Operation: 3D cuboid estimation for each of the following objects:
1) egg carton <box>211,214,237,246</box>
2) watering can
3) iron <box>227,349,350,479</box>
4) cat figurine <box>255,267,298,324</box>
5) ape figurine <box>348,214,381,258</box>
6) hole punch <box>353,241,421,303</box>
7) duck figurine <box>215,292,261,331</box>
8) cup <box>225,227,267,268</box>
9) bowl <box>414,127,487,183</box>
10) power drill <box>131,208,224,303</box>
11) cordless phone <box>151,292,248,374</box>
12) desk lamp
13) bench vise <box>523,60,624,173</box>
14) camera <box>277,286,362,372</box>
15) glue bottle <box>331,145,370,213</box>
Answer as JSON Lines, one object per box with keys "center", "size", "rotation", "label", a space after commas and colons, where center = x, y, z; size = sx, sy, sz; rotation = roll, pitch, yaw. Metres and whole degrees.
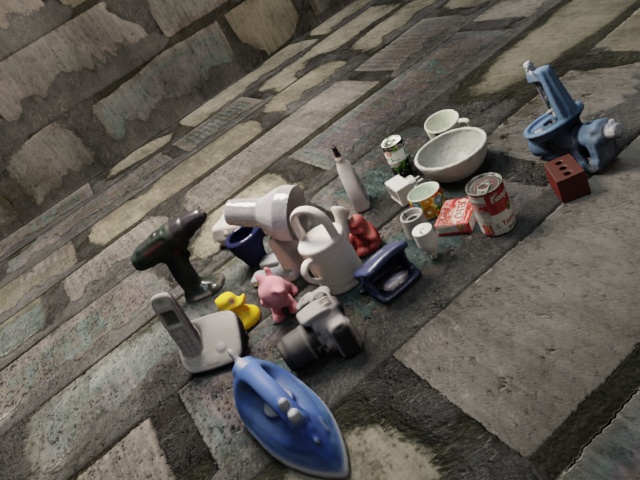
{"center": [-0.220, -0.036, 1.544], "size": [0.149, 0.069, 0.107], "rotation": [-8, 37, 35], "label": "egg carton"}
{"center": [0.009, 0.004, 1.148], "size": [0.100, 0.194, 0.173], "rotation": [-17, 32, 23], "label": "watering can"}
{"center": [-0.058, 0.255, 0.877], "size": [0.119, 0.142, 0.257], "rotation": [-42, 31, -19], "label": "iron"}
{"center": [-0.093, 0.102, 1.169], "size": [0.067, 0.118, 0.127], "rotation": [-28, 30, 4], "label": "cat figurine"}
{"center": [0.088, -0.014, 1.209], "size": [0.077, 0.092, 0.076], "rotation": [10, 48, 49], "label": "ape figurine"}
{"center": [0.117, 0.051, 1.085], "size": [0.109, 0.091, 0.100], "rotation": [-39, 31, -15], "label": "hole punch"}
{"center": [-0.189, 0.150, 1.214], "size": [0.104, 0.086, 0.077], "rotation": [-24, 30, 11], "label": "duck figurine"}
{"center": [-0.157, 0.014, 1.385], "size": [0.117, 0.095, 0.091], "rotation": [-27, 30, 6], "label": "cup"}
{"center": [0.303, -0.180, 1.287], "size": [0.167, 0.075, 0.167], "rotation": [-22, 30, 14], "label": "bowl"}
{"center": [-0.323, 0.043, 1.374], "size": [0.229, 0.209, 0.075], "rotation": [-22, 31, 14], "label": "power drill"}
{"center": [-0.239, 0.168, 1.129], "size": [0.147, 0.185, 0.094], "rotation": [-21, 31, 17], "label": "cordless phone"}
{"center": [-0.103, -0.012, 1.255], "size": [0.202, 0.214, 0.118], "rotation": [-13, 34, 28], "label": "desk lamp"}
{"center": [0.473, -0.244, 1.085], "size": [0.206, 0.220, 0.122], "rotation": [6, 45, 46], "label": "bench vise"}
{"center": [-0.016, 0.160, 1.027], "size": [0.137, 0.101, 0.143], "rotation": [-33, 29, -4], "label": "camera"}
{"center": [0.068, -0.151, 1.355], "size": [0.037, 0.173, 0.078], "rotation": [-22, 31, 15], "label": "glue bottle"}
